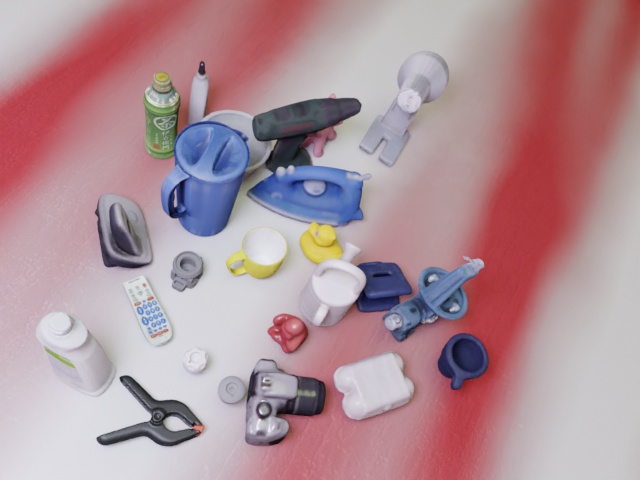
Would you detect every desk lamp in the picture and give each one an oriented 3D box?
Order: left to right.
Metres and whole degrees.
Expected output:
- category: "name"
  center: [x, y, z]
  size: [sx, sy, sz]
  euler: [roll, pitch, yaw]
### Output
- category: "desk lamp"
  center: [0.206, -0.318, 1.360]
  size: [0.118, 0.213, 0.203]
  euler: [30, 59, 1]

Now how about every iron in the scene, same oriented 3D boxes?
- category: "iron"
  center: [-0.019, -0.117, 1.228]
  size: [0.259, 0.141, 0.118]
  euler: [6, 61, -13]

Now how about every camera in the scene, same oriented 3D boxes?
- category: "camera"
  center: [-0.060, 0.290, 1.023]
  size: [0.137, 0.100, 0.143]
  euler: [9, 61, -11]

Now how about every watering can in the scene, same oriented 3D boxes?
- category: "watering can"
  center: [0.029, 0.082, 1.106]
  size: [0.101, 0.194, 0.173]
  euler: [8, 61, -12]

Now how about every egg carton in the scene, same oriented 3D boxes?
- category: "egg carton"
  center: [0.104, 0.278, 1.096]
  size: [0.150, 0.069, 0.107]
  euler: [-14, 68, -23]

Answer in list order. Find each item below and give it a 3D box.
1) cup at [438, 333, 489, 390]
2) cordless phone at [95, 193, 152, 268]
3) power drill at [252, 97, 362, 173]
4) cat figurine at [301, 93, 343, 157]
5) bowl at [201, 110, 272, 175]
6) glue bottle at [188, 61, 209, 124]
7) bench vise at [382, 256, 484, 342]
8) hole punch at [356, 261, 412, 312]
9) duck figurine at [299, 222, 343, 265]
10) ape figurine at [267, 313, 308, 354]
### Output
- category: "cup"
  center: [0.272, 0.254, 1.144]
  size: [0.091, 0.095, 0.118]
  euler: [27, 59, -1]
- category: "cordless phone"
  center: [-0.366, -0.039, 1.058]
  size: [0.094, 0.185, 0.147]
  euler: [-13, 67, -22]
- category: "power drill"
  center: [-0.040, -0.227, 1.242]
  size: [0.230, 0.208, 0.075]
  euler: [-11, 66, -21]
- category: "cat figurine"
  center: [0.014, -0.276, 1.337]
  size: [0.067, 0.117, 0.128]
  euler: [31, 59, 2]
- category: "bowl"
  center: [-0.193, -0.200, 1.260]
  size: [0.168, 0.074, 0.167]
  euler: [7, 61, -13]
- category: "glue bottle"
  center: [-0.262, -0.327, 1.250]
  size: [0.037, 0.173, 0.078]
  euler: [10, 60, -11]
- category: "bench vise"
  center: [0.231, 0.122, 1.129]
  size: [0.121, 0.219, 0.208]
  euler: [41, 59, 8]
- category: "hole punch"
  center: [0.123, 0.089, 1.190]
  size: [0.109, 0.091, 0.101]
  euler: [-4, 64, -18]
- category: "duck figurine"
  center: [0.011, 0.004, 1.205]
  size: [0.104, 0.086, 0.078]
  euler: [40, 59, 7]
- category: "ape figurine"
  center: [-0.055, 0.173, 1.092]
  size: [0.076, 0.092, 0.078]
  euler: [2, 62, -15]
